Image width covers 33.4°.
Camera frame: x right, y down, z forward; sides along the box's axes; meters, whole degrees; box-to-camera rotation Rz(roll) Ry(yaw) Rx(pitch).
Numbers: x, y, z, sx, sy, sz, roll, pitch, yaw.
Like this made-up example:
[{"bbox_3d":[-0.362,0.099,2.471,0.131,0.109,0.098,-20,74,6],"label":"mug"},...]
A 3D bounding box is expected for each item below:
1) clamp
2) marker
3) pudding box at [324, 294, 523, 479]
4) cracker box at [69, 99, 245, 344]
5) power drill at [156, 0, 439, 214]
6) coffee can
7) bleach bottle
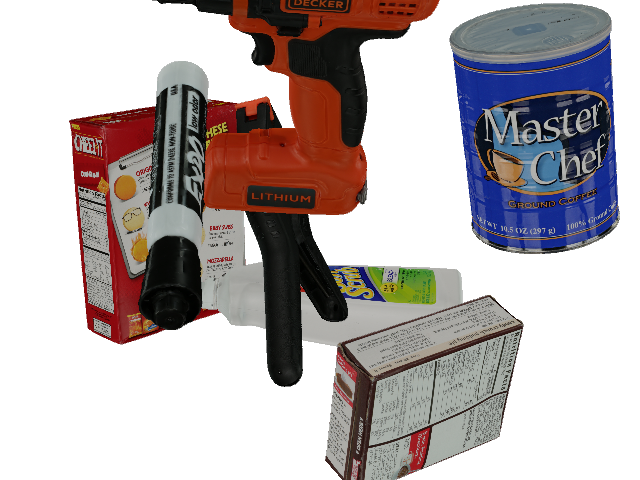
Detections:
[{"bbox_3d":[-0.025,-0.006,0.832,0.036,0.210,0.164,-11,4,16],"label":"clamp"},{"bbox_3d":[-0.047,-0.018,0.352,0.020,0.020,0.121,0,43,-5],"label":"marker"},{"bbox_3d":[0.061,0.089,0.627,0.113,0.090,0.039,-16,37,-30],"label":"pudding box"},{"bbox_3d":[-0.157,-0.023,1.057,0.163,0.214,0.072,-16,22,-42],"label":"cracker box"},{"bbox_3d":[-0.033,-0.097,0.611,0.184,0.057,0.188,4,-41,-3],"label":"power drill"},{"bbox_3d":[0.145,-0.076,0.717,0.103,0.140,0.103,-9,26,4],"label":"coffee can"},{"bbox_3d":[0.006,0.062,1.013,0.251,0.068,0.102,4,28,4],"label":"bleach bottle"}]
